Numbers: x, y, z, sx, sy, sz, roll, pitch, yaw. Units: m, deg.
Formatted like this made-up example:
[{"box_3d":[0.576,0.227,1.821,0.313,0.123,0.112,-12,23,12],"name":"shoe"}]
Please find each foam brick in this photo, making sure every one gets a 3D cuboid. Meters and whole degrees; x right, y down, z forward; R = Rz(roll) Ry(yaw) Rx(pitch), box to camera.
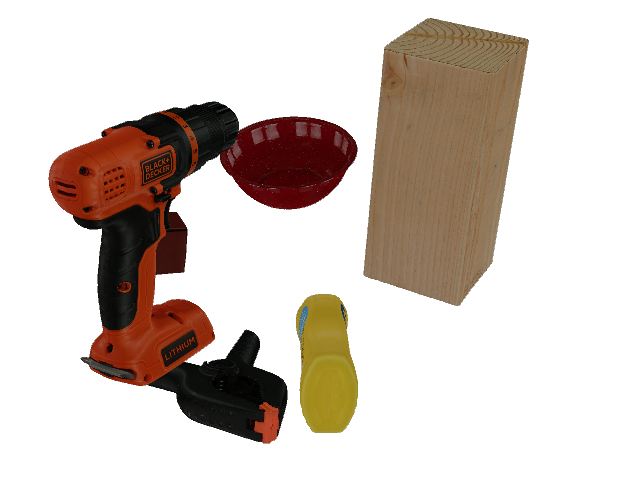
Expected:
[{"box_3d":[-0.184,0.003,1.124,0.078,0.051,0.053,-4,23,-17],"name":"foam brick"}]

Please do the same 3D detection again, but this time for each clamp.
[{"box_3d":[-0.083,0.121,0.933,0.164,0.036,0.210,-7,17,-36],"name":"clamp"}]

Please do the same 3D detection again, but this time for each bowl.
[{"box_3d":[-0.037,-0.084,1.264,0.162,0.055,0.162,-2,36,1],"name":"bowl"}]

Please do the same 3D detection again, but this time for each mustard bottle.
[{"box_3d":[0.004,0.112,1.130,0.058,0.096,0.191,-2,26,-3],"name":"mustard bottle"}]

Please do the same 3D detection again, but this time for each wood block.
[{"box_3d":[0.100,-0.064,0.876,0.091,0.206,0.090,18,33,22],"name":"wood block"}]

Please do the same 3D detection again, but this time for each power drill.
[{"box_3d":[-0.120,-0.002,0.793,0.057,0.188,0.184,12,25,31],"name":"power drill"}]
